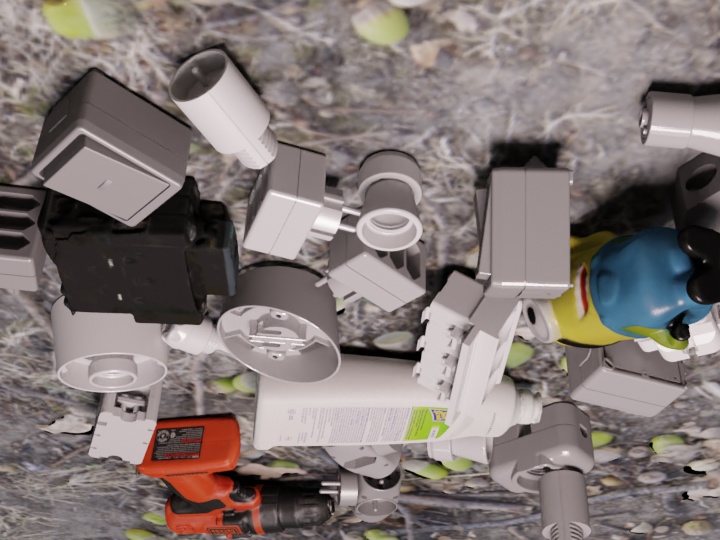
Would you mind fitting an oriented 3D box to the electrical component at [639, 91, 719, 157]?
[{"bbox_3d":[0.211,-0.093,0.681,0.065,0.044,0.044,5,143,3],"label":"electrical component"}]

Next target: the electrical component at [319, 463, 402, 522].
[{"bbox_3d":[-0.002,0.223,1.101,0.079,0.044,0.077,2,143,-8],"label":"electrical component"}]

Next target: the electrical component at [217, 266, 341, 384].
[{"bbox_3d":[-0.063,0.045,0.855,0.099,0.064,0.099,1,142,1],"label":"electrical component"}]

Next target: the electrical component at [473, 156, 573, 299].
[{"bbox_3d":[0.109,-0.031,0.730,0.061,0.096,0.061,1,172,2],"label":"electrical component"}]

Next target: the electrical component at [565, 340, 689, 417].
[{"bbox_3d":[0.223,0.080,0.891,0.096,0.061,0.061,14,141,-16],"label":"electrical component"}]

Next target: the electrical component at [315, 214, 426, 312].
[{"bbox_3d":[0.000,0.000,0.807,0.077,0.047,0.066,-30,133,35],"label":"electrical component"}]

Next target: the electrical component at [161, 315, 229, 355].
[{"bbox_3d":[-0.132,0.055,0.896,0.061,0.035,0.035,24,138,-30],"label":"electrical component"}]

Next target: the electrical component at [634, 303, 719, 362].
[{"bbox_3d":[0.247,0.032,0.831,0.078,0.058,0.057,-16,142,23],"label":"electrical component"}]

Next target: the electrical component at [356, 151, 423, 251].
[{"bbox_3d":[0.020,-0.048,0.737,0.045,0.055,0.045,1,143,1],"label":"electrical component"}]

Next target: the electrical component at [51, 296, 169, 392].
[{"bbox_3d":[-0.209,0.063,0.906,0.099,0.064,0.099,-6,154,-3],"label":"electrical component"}]

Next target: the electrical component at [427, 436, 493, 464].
[{"bbox_3d":[0.094,0.158,1.008,0.055,0.045,0.045,1,144,16],"label":"electrical component"}]

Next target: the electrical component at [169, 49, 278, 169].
[{"bbox_3d":[-0.081,-0.097,0.686,0.043,0.043,0.081,-16,140,22],"label":"electrical component"}]

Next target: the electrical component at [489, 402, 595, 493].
[{"bbox_3d":[0.170,0.172,1.017,0.095,0.059,0.054,-25,135,31],"label":"electrical component"}]

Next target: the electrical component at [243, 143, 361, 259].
[{"bbox_3d":[-0.035,-0.043,0.752,0.077,0.047,0.065,14,141,-15],"label":"electrical component"}]

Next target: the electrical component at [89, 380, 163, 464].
[{"bbox_3d":[-0.213,0.129,0.980,0.050,0.055,0.089,13,142,-14],"label":"electrical component"}]

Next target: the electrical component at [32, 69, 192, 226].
[{"bbox_3d":[-0.157,-0.072,0.707,0.096,0.061,0.062,31,134,-32],"label":"electrical component"}]

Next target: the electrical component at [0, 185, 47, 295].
[{"bbox_3d":[-0.253,-0.012,0.787,0.047,0.065,0.076,6,143,-6],"label":"electrical component"}]

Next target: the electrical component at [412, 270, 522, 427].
[{"bbox_3d":[0.084,0.059,0.862,0.063,0.078,0.121,27,146,16],"label":"electrical component"}]

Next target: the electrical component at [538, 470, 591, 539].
[{"bbox_3d":[0.185,0.227,0.969,0.043,0.081,0.043,1,143,1],"label":"electrical component"}]

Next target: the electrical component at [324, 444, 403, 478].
[{"bbox_3d":[0.015,0.158,1.019,0.079,0.043,0.077,-22,137,28],"label":"electrical component"}]
